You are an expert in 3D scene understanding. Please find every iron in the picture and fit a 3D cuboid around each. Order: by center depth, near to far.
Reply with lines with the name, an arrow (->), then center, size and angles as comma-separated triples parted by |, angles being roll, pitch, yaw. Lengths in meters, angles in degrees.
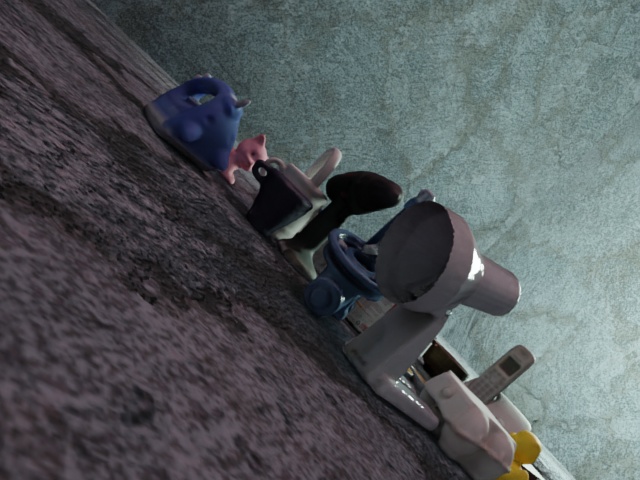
iron -> -0.209, -0.226, 0.976 | 0.119, 0.141, 0.257 | 41, 5, -45

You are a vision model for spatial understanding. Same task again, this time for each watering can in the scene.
watering can -> -0.027, -0.089, 1.048 | 0.173, 0.194, 0.100 | 42, 4, -37

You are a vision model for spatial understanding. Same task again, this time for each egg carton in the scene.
egg carton -> 0.184, 0.238, 0.741 | 0.107, 0.069, 0.150 | 44, 4, -13

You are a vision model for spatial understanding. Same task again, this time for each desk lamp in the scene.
desk lamp -> 0.127, 0.085, 0.676 | 0.204, 0.213, 0.117 | 42, 4, -34

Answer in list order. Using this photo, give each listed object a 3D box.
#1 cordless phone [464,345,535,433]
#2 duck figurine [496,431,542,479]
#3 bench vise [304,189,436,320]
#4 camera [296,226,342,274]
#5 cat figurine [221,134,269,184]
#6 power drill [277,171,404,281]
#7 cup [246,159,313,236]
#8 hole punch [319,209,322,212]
cordless phone -> 0.369, 0.305, 1.119 | 0.147, 0.185, 0.094 | 47, 4, 33
duck figurine -> 0.284, 0.317, 0.831 | 0.077, 0.086, 0.104 | 45, 4, -2
bench vise -> 0.069, 0.012, 0.803 | 0.122, 0.219, 0.207 | 44, 4, -8
camera -> 0.011, 0.004, 1.164 | 0.143, 0.100, 0.137 | 45, 4, 5
cat figurine -> -0.163, -0.179, 1.149 | 0.128, 0.117, 0.067 | 43, 4, -19
power drill -> 0.030, -0.034, 0.958 | 0.076, 0.208, 0.229 | 43, 4, -22
cup -> -0.083, -0.063, 0.925 | 0.118, 0.095, 0.091 | 44, 4, -7
hole punch -> -0.018, -0.030, 1.300 | 0.108, 0.091, 0.101 | 47, 4, 34
